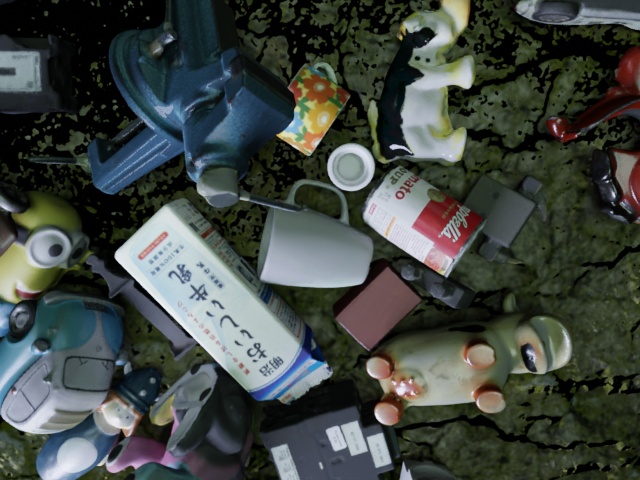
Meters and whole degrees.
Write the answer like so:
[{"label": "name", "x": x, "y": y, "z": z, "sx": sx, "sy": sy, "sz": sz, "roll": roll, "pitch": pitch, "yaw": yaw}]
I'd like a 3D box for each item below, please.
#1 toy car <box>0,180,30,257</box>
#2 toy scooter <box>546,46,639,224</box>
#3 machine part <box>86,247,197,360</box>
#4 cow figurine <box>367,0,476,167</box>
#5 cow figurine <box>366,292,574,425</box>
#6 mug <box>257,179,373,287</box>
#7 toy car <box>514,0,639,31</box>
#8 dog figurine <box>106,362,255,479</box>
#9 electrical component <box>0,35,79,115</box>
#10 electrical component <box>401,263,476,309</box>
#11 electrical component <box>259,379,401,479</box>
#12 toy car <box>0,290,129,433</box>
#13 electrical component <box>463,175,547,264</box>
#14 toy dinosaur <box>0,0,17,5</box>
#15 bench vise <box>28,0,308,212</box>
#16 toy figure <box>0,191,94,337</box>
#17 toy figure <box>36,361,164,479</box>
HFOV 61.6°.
[{"label": "toy car", "x": -0.350, "y": -0.054, "z": 0.503, "sx": 0.089, "sy": 0.053, "sz": 0.202, "roll": -46, "pitch": 67, "yaw": -1}, {"label": "toy scooter", "x": 0.298, "y": -0.090, "z": 0.523, "sx": 0.135, "sy": 0.075, "sz": 0.183, "roll": -16, "pitch": 95, "yaw": 2}, {"label": "machine part", "x": -0.180, "y": 0.062, "z": 0.548, "sx": 0.039, "sy": 0.084, "sz": 0.138, "roll": -45, "pitch": 105, "yaw": -15}, {"label": "cow figurine", "x": 0.097, "y": -0.157, "z": 0.519, "sx": 0.098, "sy": 0.068, "sz": 0.167, "roll": 3, "pitch": 97, "yaw": 5}, {"label": "cow figurine", "x": 0.152, "y": 0.116, "z": 0.540, "sx": 0.195, "sy": 0.127, "sz": 0.085, "roll": -14, "pitch": 97, "yaw": 16}, {"label": "mug", "x": -0.001, "y": -0.002, "z": 0.538, "sx": 0.107, "sy": 0.081, "sz": 0.109, "roll": 13, "pitch": 92, "yaw": -14}, {"label": "toy car", "x": 0.284, "y": -0.242, "z": 0.512, "sx": 0.202, "sy": 0.056, "sz": 0.073, "roll": 5, "pitch": 104, "yaw": 1}, {"label": "dog figurine", "x": -0.102, "y": 0.260, "z": 0.555, "sx": 0.191, "sy": 0.109, "sz": 0.219, "roll": -46, "pitch": 115, "yaw": -24}, {"label": "electrical component", "x": -0.305, "y": -0.159, "z": 0.525, "sx": 0.119, "sy": 0.048, "sz": 0.074, "roll": -3, "pitch": 98, "yaw": 1}, {"label": "electrical component", "x": 0.122, "y": 0.045, "z": 0.547, "sx": 0.063, "sy": 0.094, "sz": 0.021, "roll": 33, "pitch": 101, "yaw": 33}, {"label": "electrical component", "x": 0.015, "y": 0.217, "z": 0.569, "sx": 0.134, "sy": 0.058, "sz": 0.114, "roll": -15, "pitch": 106, "yaw": 1}, {"label": "toy car", "x": -0.260, "y": 0.131, "z": 0.523, "sx": 0.161, "sy": 0.109, "sz": 0.103, "roll": -46, "pitch": 55, "yaw": 9}, {"label": "electrical component", "x": 0.185, "y": -0.022, "z": 0.550, "sx": 0.078, "sy": 0.045, "sz": 0.102, "roll": 28, "pitch": 95, "yaw": 25}, {"label": "toy dinosaur", "x": -0.290, "y": -0.292, "z": 0.478, "sx": 0.405, "sy": 0.131, "sz": 0.192, "roll": -40, "pitch": 96, "yaw": 11}, {"label": "bench vise", "x": -0.137, "y": -0.102, "z": 0.486, "sx": 0.241, "sy": 0.129, "sz": 0.223, "roll": -27, "pitch": 73, "yaw": 27}, {"label": "toy figure", "x": -0.310, "y": 0.033, "z": 0.537, "sx": 0.089, "sy": 0.082, "sz": 0.180, "roll": 42, "pitch": 99, "yaw": -3}, {"label": "toy figure", "x": -0.230, "y": 0.197, "z": 0.573, "sx": 0.154, "sy": 0.058, "sz": 0.064, "roll": -42, "pitch": 135, "yaw": 4}]
